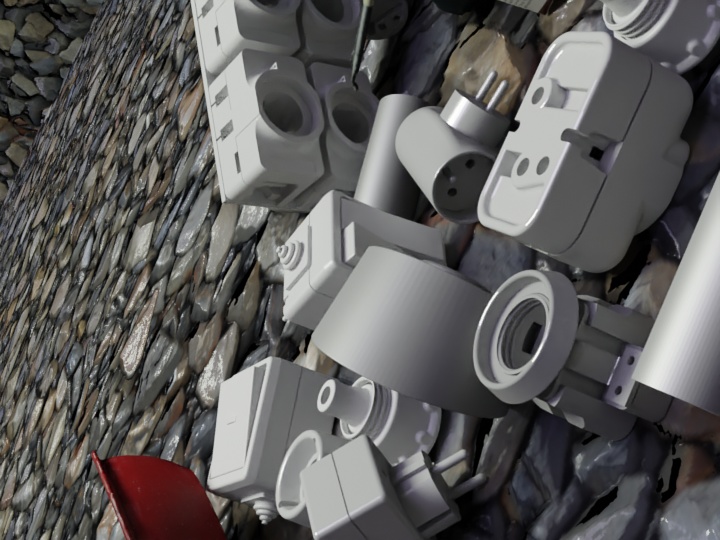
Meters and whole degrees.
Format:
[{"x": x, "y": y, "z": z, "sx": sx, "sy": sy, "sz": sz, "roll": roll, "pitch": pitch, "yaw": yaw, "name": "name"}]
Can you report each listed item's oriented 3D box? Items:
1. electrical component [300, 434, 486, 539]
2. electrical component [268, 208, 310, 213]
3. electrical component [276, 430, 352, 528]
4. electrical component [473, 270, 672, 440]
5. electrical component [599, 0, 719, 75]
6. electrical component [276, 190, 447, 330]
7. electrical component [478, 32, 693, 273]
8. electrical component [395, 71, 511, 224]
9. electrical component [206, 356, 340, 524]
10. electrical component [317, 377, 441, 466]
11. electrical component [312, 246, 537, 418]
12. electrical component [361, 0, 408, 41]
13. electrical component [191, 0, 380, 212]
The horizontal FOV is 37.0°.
[{"x": 0.023, "y": 0.111, "z": 0.511, "sx": 0.077, "sy": 0.065, "sz": 0.047, "roll": -31, "pitch": 32, "yaw": 6, "name": "electrical component"}, {"x": -0.050, "y": -0.070, "z": 0.827, "sx": 0.047, "sy": 0.055, "sz": 0.055, "roll": 15, "pitch": 83, "yaw": 62, "name": "electrical component"}, {"x": -0.014, "y": 0.118, "z": 0.593, "sx": 0.055, "sy": 0.047, "sz": 0.055, "roll": -46, "pitch": 31, "yaw": 39, "name": "electrical component"}, {"x": 0.085, "y": 0.034, "z": 0.448, "sx": 0.058, "sy": 0.057, "sz": 0.078, "roll": -67, "pitch": 24, "yaw": 0, "name": "electrical component"}, {"x": 0.130, "y": -0.119, "z": 0.484, "sx": 0.048, "sy": 0.062, "sz": 0.048, "roll": -46, "pitch": 32, "yaw": 39, "name": "electrical component"}, {"x": 0.000, "y": 0.000, "z": 0.607, "sx": 0.061, "sy": 0.096, "sz": 0.061, "roll": -48, "pitch": 31, "yaw": 37, "name": "electrical component"}, {"x": 0.103, "y": -0.051, "z": 0.481, "sx": 0.095, "sy": 0.059, "sz": 0.054, "roll": -66, "pitch": 24, "yaw": 3, "name": "electrical component"}, {"x": 0.060, "y": -0.076, "z": 0.613, "sx": 0.079, "sy": 0.044, "sz": 0.077, "roll": -59, "pitch": 25, "yaw": 17, "name": "electrical component"}, {"x": -0.058, "y": 0.110, "z": 0.676, "sx": 0.062, "sy": 0.061, "sz": 0.096, "roll": -30, "pitch": 43, "yaw": 54, "name": "electrical component"}, {"x": 0.008, "y": 0.075, "z": 0.565, "sx": 0.048, "sy": 0.062, "sz": 0.048, "roll": -46, "pitch": 31, "yaw": 39, "name": "electrical component"}, {"x": 0.032, "y": 0.032, "z": 0.512, "sx": 0.064, "sy": 0.099, "sz": 0.099, "roll": -63, "pitch": 23, "yaw": -6, "name": "electrical component"}, {"x": 0.011, "y": -0.213, "z": 0.826, "sx": 0.055, "sy": 0.055, "sz": 0.047, "roll": -42, "pitch": 30, "yaw": 43, "name": "electrical component"}, {"x": -0.049, "y": -0.139, "z": 0.751, "sx": 0.060, "sy": 0.105, "sz": 0.186, "roll": -33, "pitch": 61, "yaw": 47, "name": "electrical component"}]
